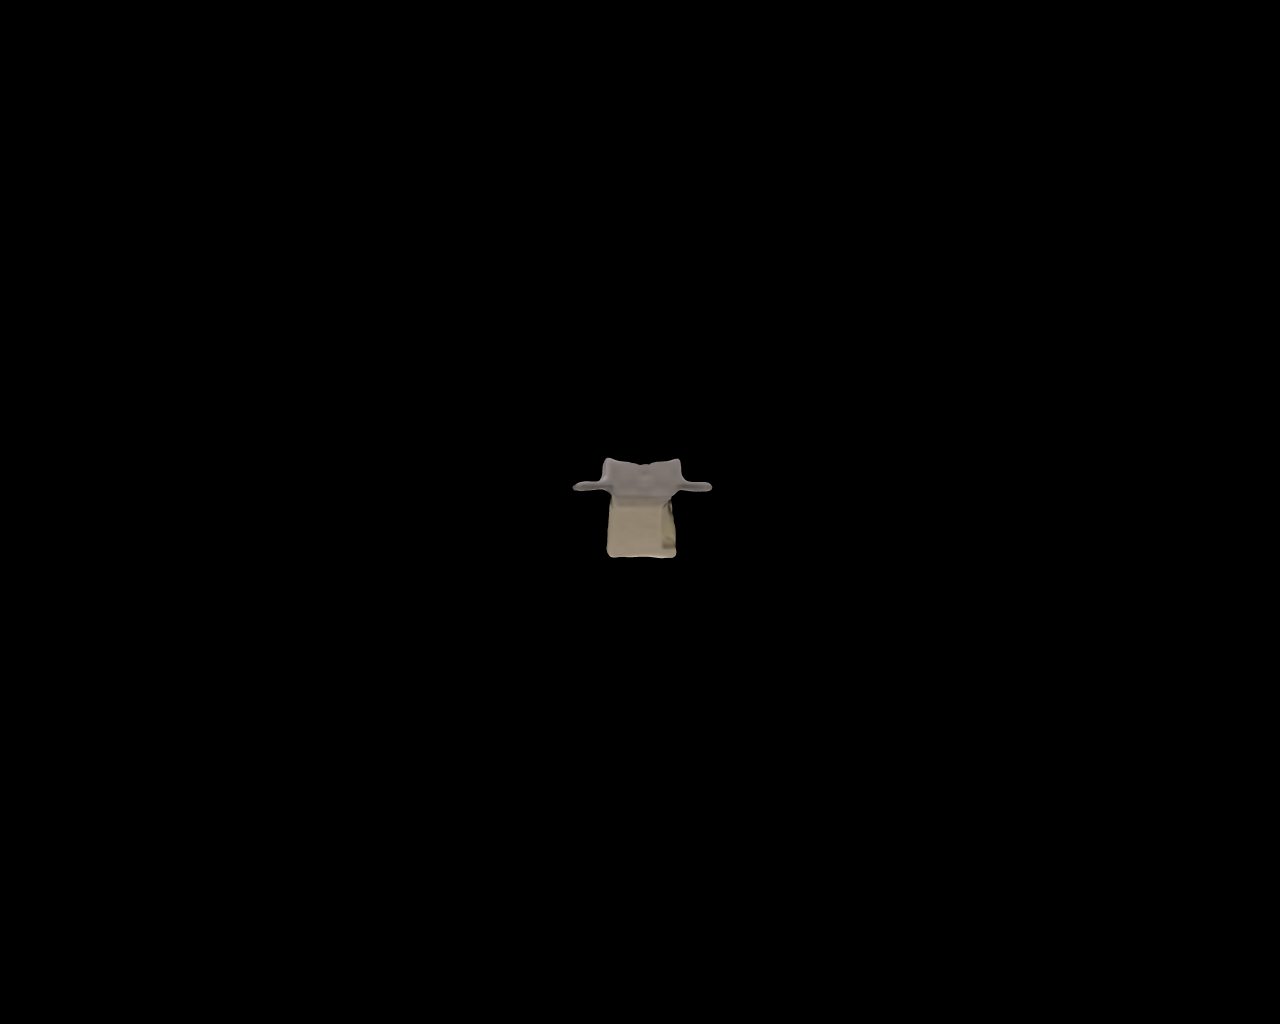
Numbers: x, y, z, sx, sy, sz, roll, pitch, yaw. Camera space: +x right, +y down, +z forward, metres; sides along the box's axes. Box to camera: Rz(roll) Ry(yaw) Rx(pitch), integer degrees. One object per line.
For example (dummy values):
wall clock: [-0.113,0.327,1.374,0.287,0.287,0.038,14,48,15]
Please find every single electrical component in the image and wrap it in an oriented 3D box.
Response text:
electrical component: [0.001,-0.003,0.650,0.081,0.063,0.042,0,0,-4]
